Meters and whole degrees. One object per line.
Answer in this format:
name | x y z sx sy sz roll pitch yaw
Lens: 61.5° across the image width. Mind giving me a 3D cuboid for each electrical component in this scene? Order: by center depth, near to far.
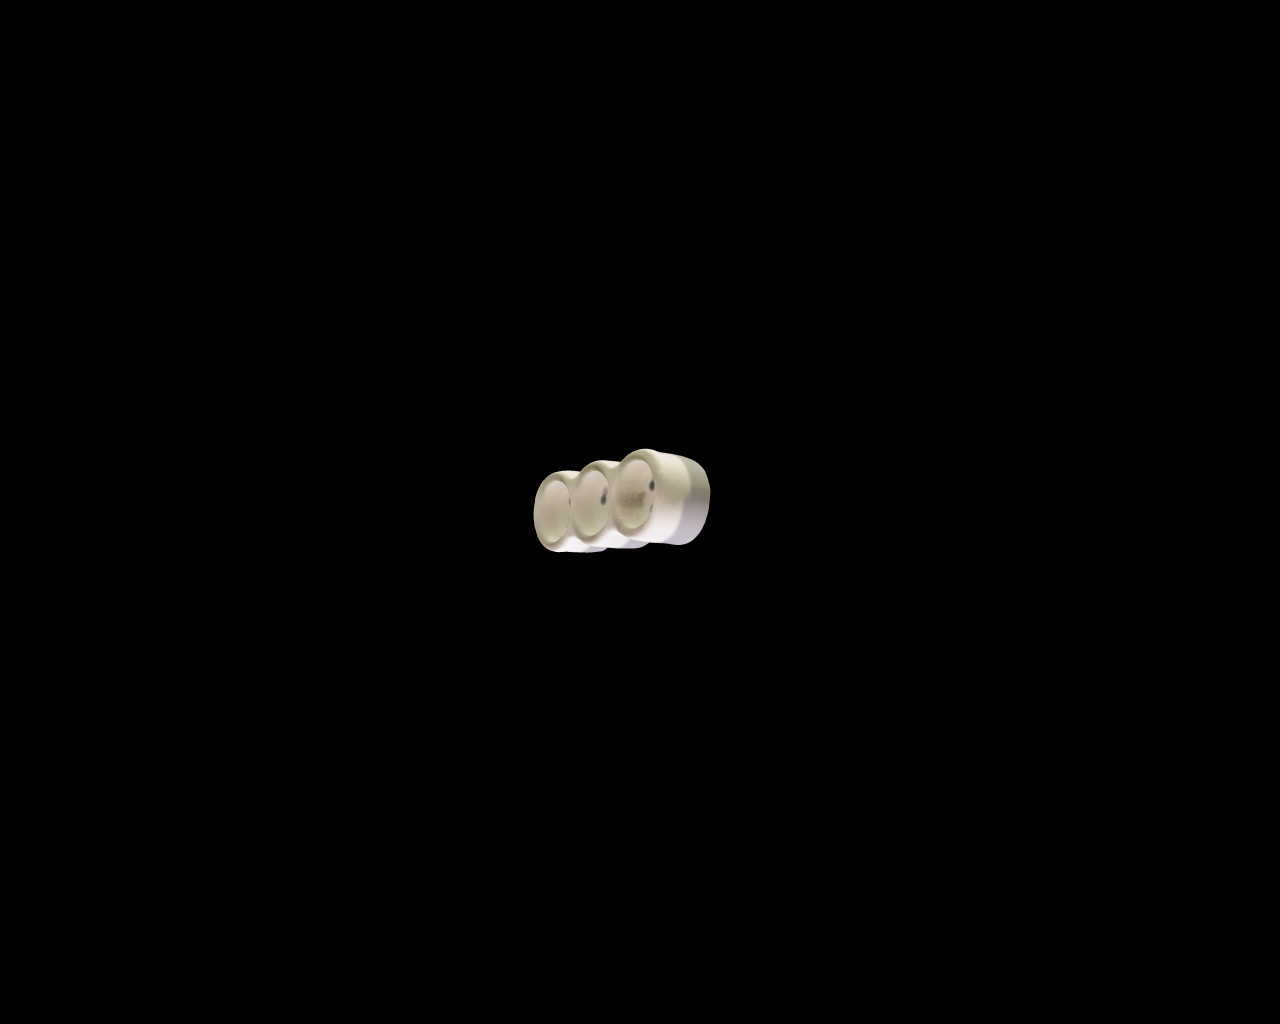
electrical component | 0.001 -0.003 0.650 0.074 0.052 0.138 5 -8 -35
